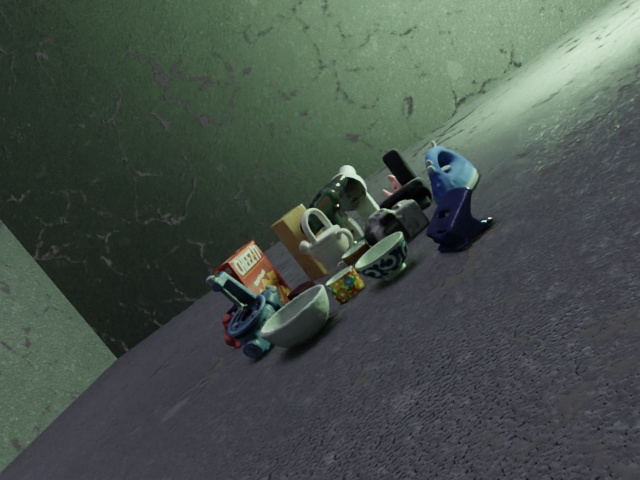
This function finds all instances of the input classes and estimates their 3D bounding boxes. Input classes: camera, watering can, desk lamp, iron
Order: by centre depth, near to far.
[{"bbox_3d":[0.168,-0.035,1.407,0.143,0.101,0.136,-39,8,-18],"label":"camera"},{"bbox_3d":[0.305,-0.166,1.426,0.118,0.141,0.259,-33,8,26],"label":"iron"},{"bbox_3d":[0.013,0.007,1.514,0.172,0.194,0.101,-33,8,25],"label":"watering can"},{"bbox_3d":[0.121,-0.136,1.825,0.118,0.213,0.203,-34,8,20],"label":"desk lamp"}]

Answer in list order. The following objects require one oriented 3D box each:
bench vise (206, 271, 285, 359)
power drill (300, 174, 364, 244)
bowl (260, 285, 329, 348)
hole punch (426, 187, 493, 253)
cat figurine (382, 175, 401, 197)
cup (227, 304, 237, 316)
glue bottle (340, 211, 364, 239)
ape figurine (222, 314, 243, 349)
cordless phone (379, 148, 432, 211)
[{"bbox_3d":[-0.179,0.155,1.379,0.121,0.220,0.207,-35,8,13],"label":"bench vise"},{"bbox_3d":[0.054,-0.056,1.657,0.230,0.208,0.075,-42,9,-35],"label":"power drill"},{"bbox_3d":[-0.039,0.171,1.190,0.167,0.075,0.167,-36,7,6],"label":"bowl"},{"bbox_3d":[0.250,-0.038,1.075,0.101,0.091,0.108,-39,8,-16],"label":"hole punch"},{"bbox_3d":[0.239,-0.149,1.733,0.067,0.118,0.127,-42,9,-34],"label":"cat figurine"},{"bbox_3d":[-0.200,0.210,1.632,0.117,0.095,0.092,-35,8,14],"label":"cup"},{"bbox_3d":[0.062,-0.064,1.809,0.078,0.173,0.037,-32,9,30],"label":"glue bottle"},{"bbox_3d":[-0.240,0.248,1.593,0.078,0.092,0.076,-37,7,-5],"label":"ape figurine"},{"bbox_3d":[0.211,-0.149,1.593,0.147,0.185,0.094,-36,8,8],"label":"cordless phone"}]
